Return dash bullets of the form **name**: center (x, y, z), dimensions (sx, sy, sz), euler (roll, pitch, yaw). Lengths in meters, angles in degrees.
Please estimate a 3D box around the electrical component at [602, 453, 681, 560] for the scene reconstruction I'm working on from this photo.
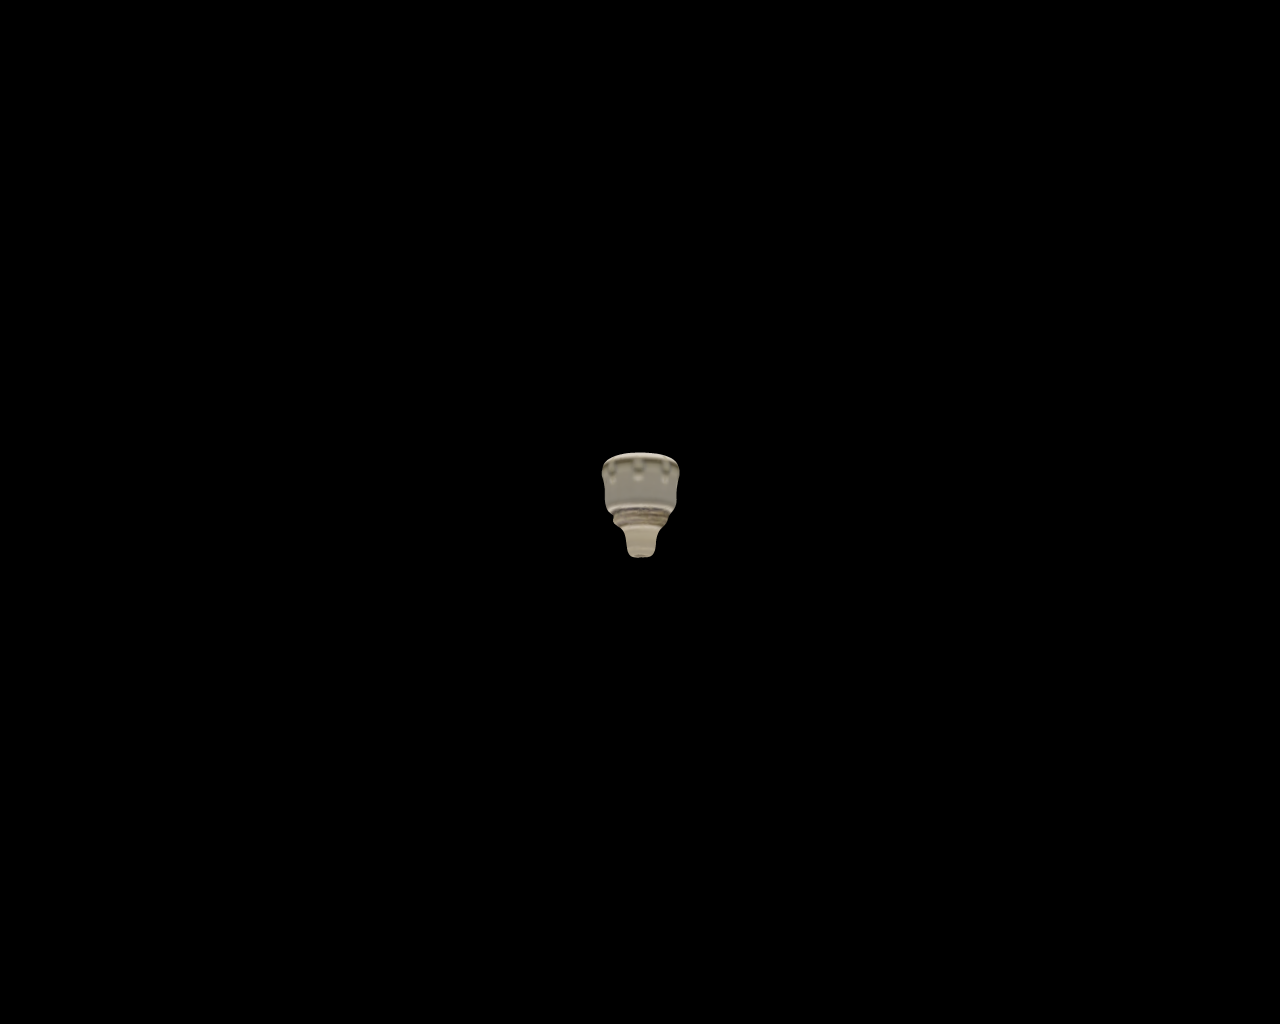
- **electrical component**: center (0.001, -0.003, 0.650), dimensions (0.048, 0.062, 0.048), euler (0, -10, 0)
